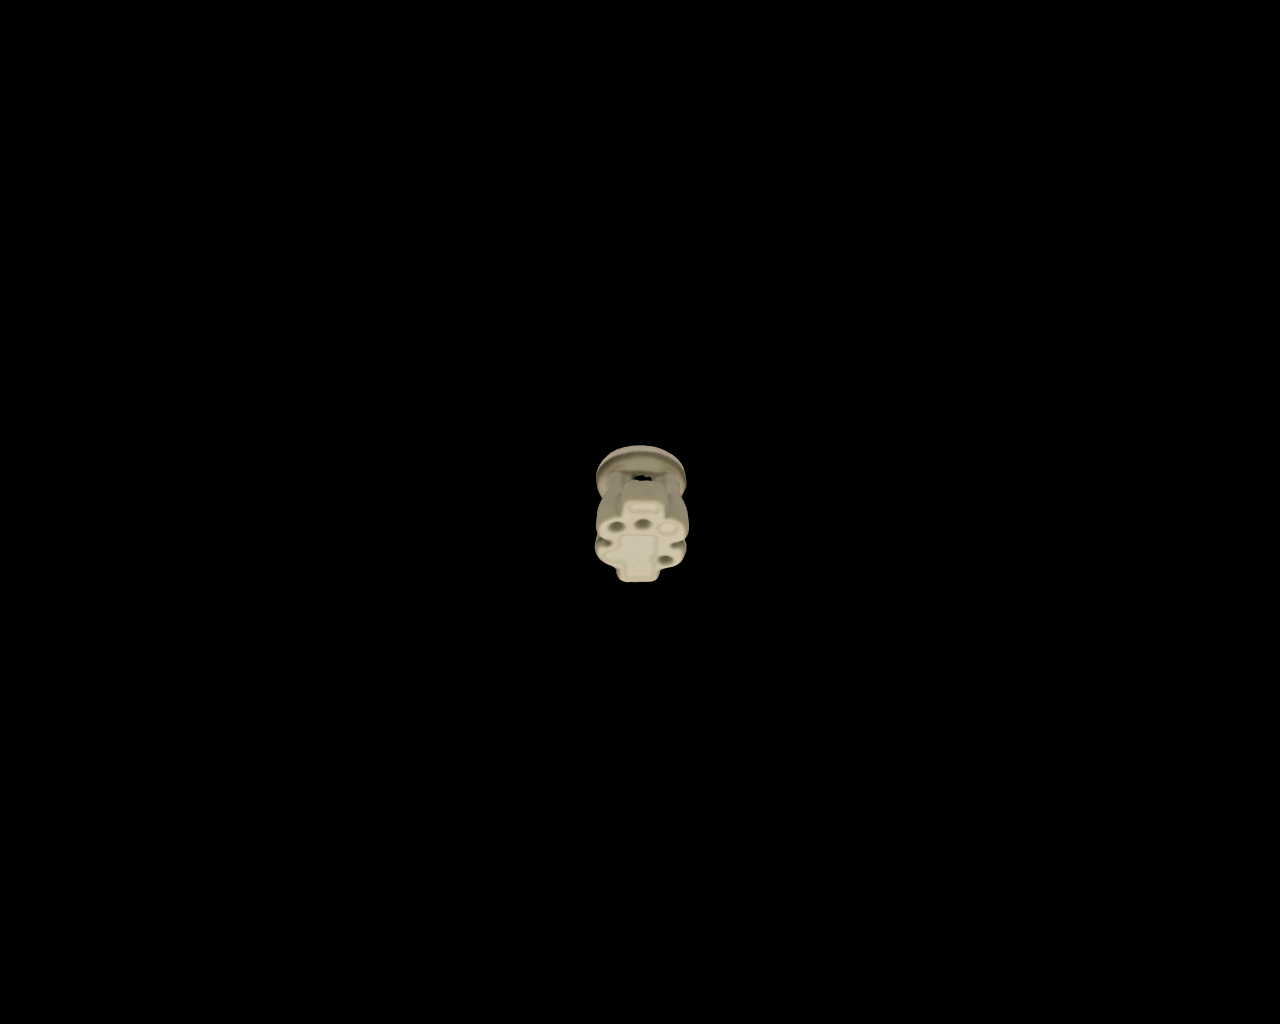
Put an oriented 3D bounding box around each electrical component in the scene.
[{"bbox_3d":[0.001,-0.003,0.650,0.058,0.057,0.078,2,-40,-2],"label":"electrical component"}]
